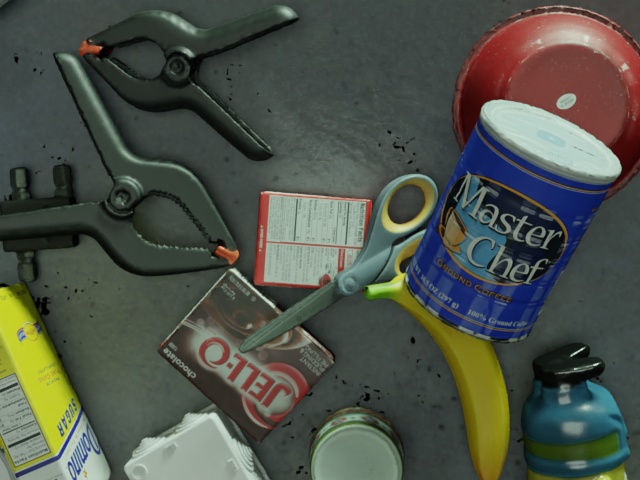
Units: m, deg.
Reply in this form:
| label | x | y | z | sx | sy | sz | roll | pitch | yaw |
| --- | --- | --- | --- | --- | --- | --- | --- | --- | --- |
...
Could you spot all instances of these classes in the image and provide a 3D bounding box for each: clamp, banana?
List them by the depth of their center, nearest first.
| label | x | y | z | sx | sy | sz | roll | pitch | yaw |
| --- | --- | --- | --- | --- | --- | --- | --- | --- | --- |
| banana | 0.104 | 0.095 | 0.823 | 0.069 | 0.037 | 0.197 | -37 | 106 | -11 |
| clamp | -0.099 | -0.144 | 0.834 | 0.171 | 0.039 | 0.120 | 20 | 94 | 3 |
| clamp | -0.155 | -0.043 | 0.836 | 0.210 | 0.036 | 0.164 | 21 | 85 | -7 |

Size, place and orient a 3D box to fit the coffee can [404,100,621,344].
| label | x | y | z | sx | sy | sz | roll | pitch | yaw |
| --- | --- | --- | --- | --- | --- | --- | --- | --- | --- |
| coffee can | 0.133 | -0.013 | 0.754 | 0.103 | 0.102 | 0.140 | 24 | 117 | 2 |

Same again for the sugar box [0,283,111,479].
| label | x | y | z | sx | sy | sz | roll | pitch | yaw |
| --- | --- | --- | --- | --- | --- | --- | --- | --- | --- |
| sugar box | -0.225 | 0.124 | 0.832 | 0.048 | 0.093 | 0.176 | -27 | 92 | 5 |

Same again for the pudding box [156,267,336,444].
| label | x | y | z | sx | sy | sz | roll | pitch | yaw |
| --- | --- | --- | --- | --- | --- | --- | --- | --- | --- |
| pudding box | -0.057 | 0.090 | 0.845 | 0.113 | 0.039 | 0.090 | 42 | 96 | 1 |

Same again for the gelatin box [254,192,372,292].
| label | x | y | z | sx | sy | sz | roll | pitch | yaw |
| --- | --- | --- | --- | --- | --- | --- | --- | --- | --- |
| gelatin box | -0.005 | 0.001 | 0.840 | 0.089 | 0.030 | 0.073 | 4 | 93 | 1 |

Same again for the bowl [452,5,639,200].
| label | x | y | z | sx | sy | sz | roll | pitch | yaw |
| --- | --- | --- | --- | --- | --- | --- | --- | --- | --- |
| bowl | 0.182 | -0.101 | 0.809 | 0.162 | 0.055 | 0.162 | 0 | 93 | 4 |

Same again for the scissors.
| label | x | y | z | sx | sy | sz | roll | pitch | yaw |
| --- | --- | --- | --- | --- | --- | --- | --- | --- | --- |
| scissors | 0.023 | 0.012 | 0.812 | 0.201 | 0.016 | 0.096 | -16 | 99 | -15 |

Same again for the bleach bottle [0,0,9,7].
| label | x | y | z | sx | sy | sz | roll | pitch | yaw |
| --- | --- | --- | --- | --- | --- | --- | --- | --- | --- |
| bleach bottle | -0.299 | -0.196 | 0.836 | 0.251 | 0.068 | 0.102 | -42 | 90 | 8 |
